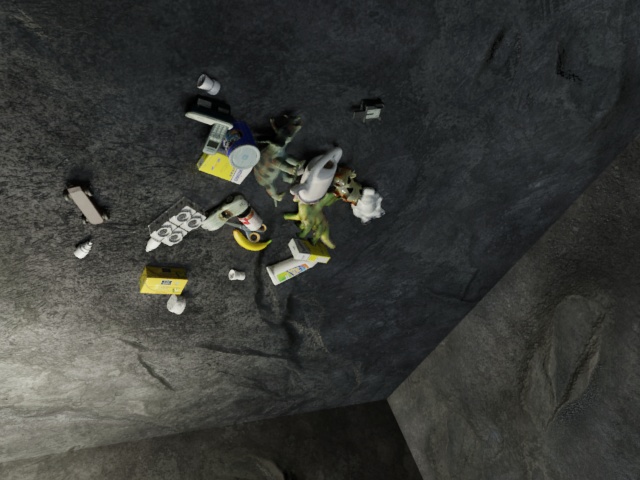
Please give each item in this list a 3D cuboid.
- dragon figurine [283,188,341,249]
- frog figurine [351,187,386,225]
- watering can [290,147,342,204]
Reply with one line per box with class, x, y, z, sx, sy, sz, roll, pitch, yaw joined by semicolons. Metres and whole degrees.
dragon figurine;0.007;-0.108;2.142;0.406;0.241;0.124;26;21;-48
frog figurine;0.197;-0.164;2.184;0.137;0.156;0.125;-17;34;11
watering can;-0.029;-0.215;1.894;0.104;0.219;0.354;36;51;9
